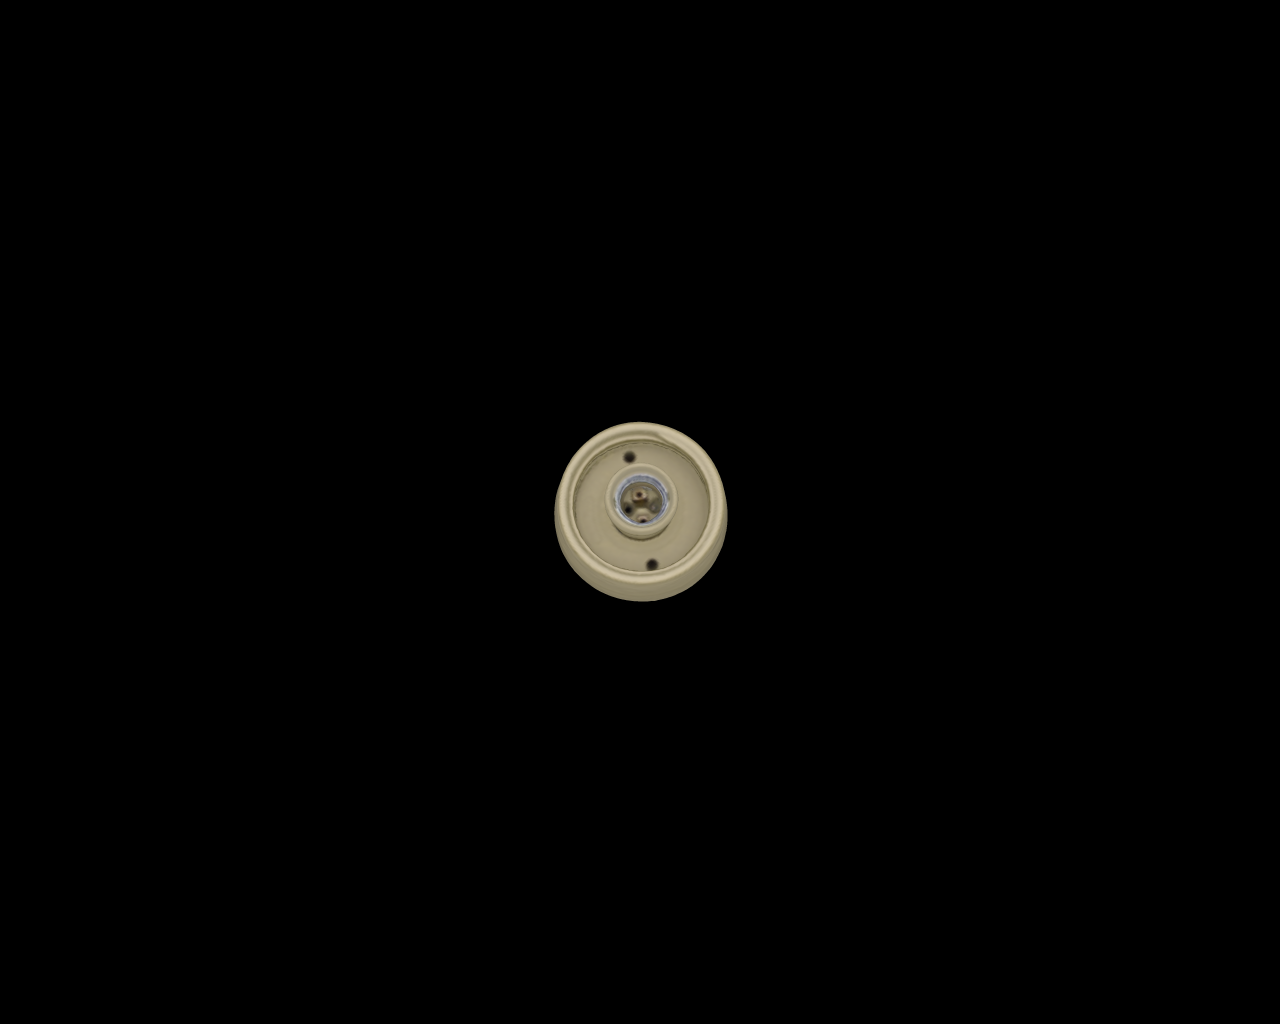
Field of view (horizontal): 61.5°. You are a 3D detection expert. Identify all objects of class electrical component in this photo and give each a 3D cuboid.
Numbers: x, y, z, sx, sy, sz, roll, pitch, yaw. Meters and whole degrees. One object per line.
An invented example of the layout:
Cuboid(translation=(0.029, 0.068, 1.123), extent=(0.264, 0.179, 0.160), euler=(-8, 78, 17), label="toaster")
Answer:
Cuboid(translation=(0.001, -0.003, 0.650), extent=(0.108, 0.108, 0.060), euler=(0, -12, 0), label="electrical component")
